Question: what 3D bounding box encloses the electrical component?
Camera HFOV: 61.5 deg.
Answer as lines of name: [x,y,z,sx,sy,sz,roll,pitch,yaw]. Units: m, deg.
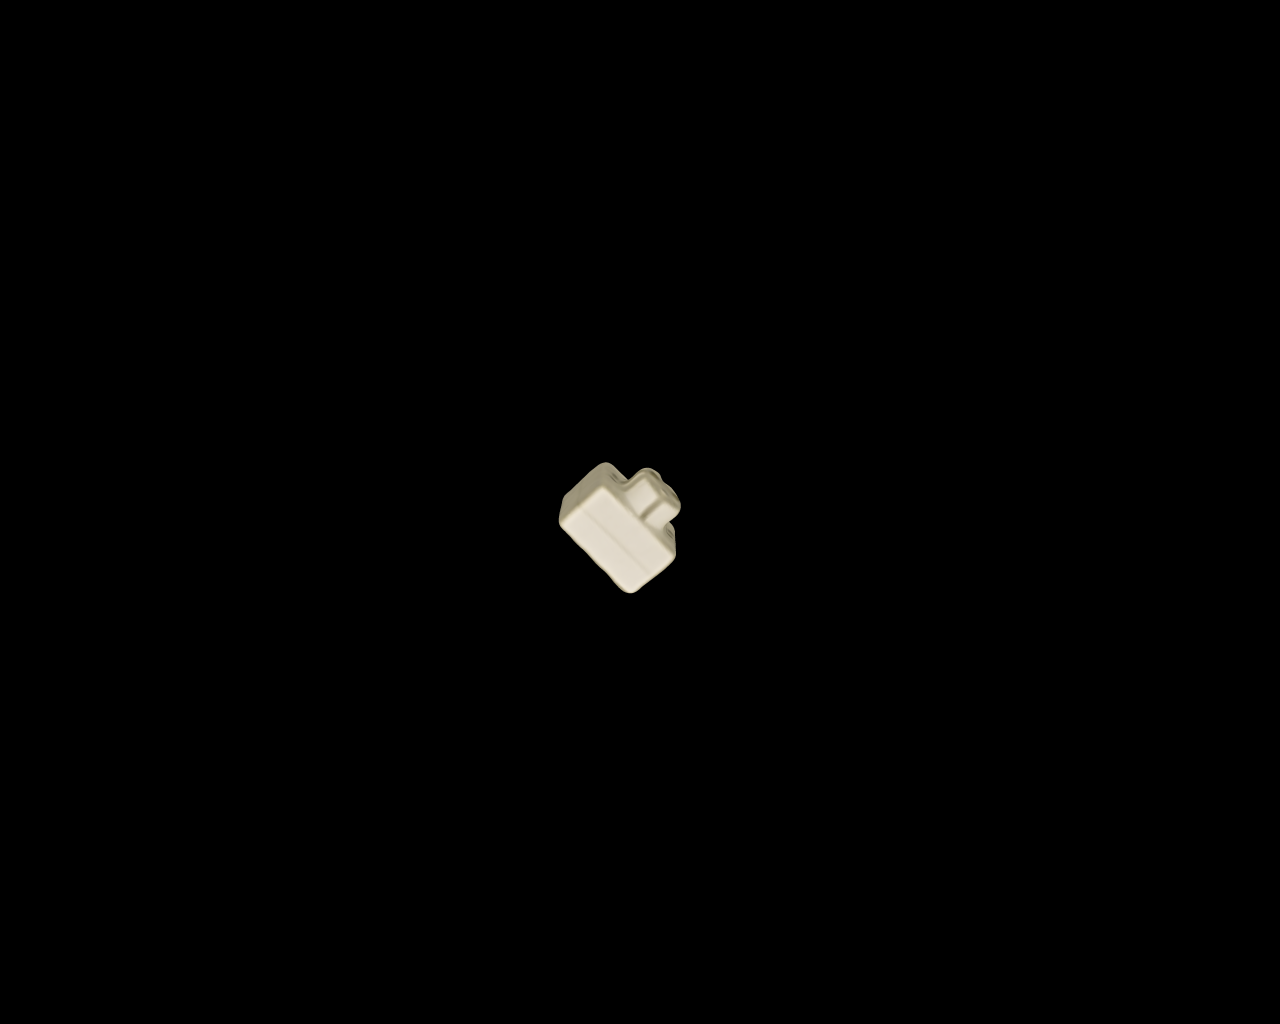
electrical component: [0.001,-0.003,0.650,0.076,0.065,0.047,-41,16,14]
